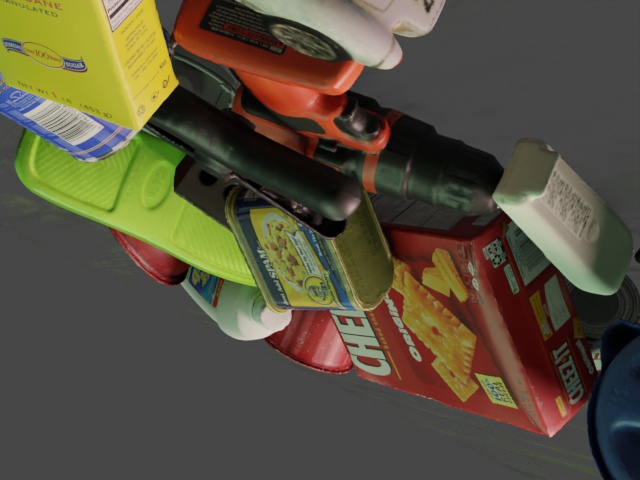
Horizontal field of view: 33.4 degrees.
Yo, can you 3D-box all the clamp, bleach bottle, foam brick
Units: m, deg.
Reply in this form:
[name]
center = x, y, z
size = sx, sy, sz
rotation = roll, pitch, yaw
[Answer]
[clamp]
center = -0.049, -0.050, 0.623
size = 0.171, 0.039, 0.120
rotation = 32, 168, 10
[bleach bottle]
center = -0.076, 0.024, 0.983
size = 0.068, 0.102, 0.251
rotation = 24, -176, -25
[foam brick]
center = -0.065, -0.044, 0.806
size = 0.078, 0.053, 0.051
rotation = 34, -163, -15

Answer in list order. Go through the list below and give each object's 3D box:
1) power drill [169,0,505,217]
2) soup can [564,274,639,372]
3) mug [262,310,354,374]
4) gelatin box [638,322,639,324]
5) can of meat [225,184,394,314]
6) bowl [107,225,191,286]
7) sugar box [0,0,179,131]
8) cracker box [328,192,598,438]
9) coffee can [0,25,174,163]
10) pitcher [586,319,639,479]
[power drill]
center = 0.011, -0.077, 0.597
size = 0.185, 0.057, 0.187
rotation = 20, 168, 20
[soup can]
center = 0.200, 0.070, 0.807
size = 0.068, 0.068, 0.102
rotation = 20, 150, 16
[mug]
center = 0.011, 0.064, 0.972
size = 0.117, 0.081, 0.093
rotation = 9, -159, -44
[gelatin box]
center = 0.219, 0.068, 0.919
size = 0.073, 0.030, 0.089
rotation = 30, 167, -29
[can of meat]
center = -0.005, 0.001, 0.729
size = 0.084, 0.057, 0.102
rotation = -2, 120, 42
[bowl]
center = -0.141, -0.043, 0.948
size = 0.055, 0.162, 0.162
rotation = -26, 149, 15
[sugar box]
center = -0.130, -0.136, 0.498
size = 0.093, 0.048, 0.176
rotation = 19, 149, 22
[cracker box]
center = 0.084, 0.042, 0.788
size = 0.214, 0.072, 0.164
rotation = 8, 129, 53
[coffee can]
center = -0.173, -0.123, 0.640
size = 0.103, 0.103, 0.140
rotation = 12, 164, 46
[pitcher]
center = 0.289, 0.134, 0.726
size = 0.145, 0.149, 0.242
rotation = -3, 170, 32
